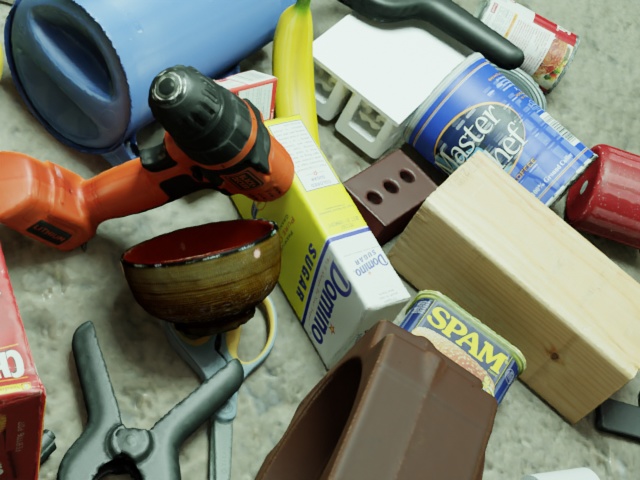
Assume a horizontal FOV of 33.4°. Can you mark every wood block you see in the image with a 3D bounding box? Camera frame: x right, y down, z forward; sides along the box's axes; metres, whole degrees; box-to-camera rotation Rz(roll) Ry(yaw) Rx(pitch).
[{"bbox_3d":[0.168,0.038,0.871,0.206,0.091,0.090,42,51,8],"label":"wood block"}]

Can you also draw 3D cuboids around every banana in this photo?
[{"bbox_3d":[-0.019,-0.109,0.895,0.037,0.069,0.198,-4,91,-5],"label":"banana"}]

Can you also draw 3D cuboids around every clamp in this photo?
[{"bbox_3d":[-0.114,0.135,0.702,0.120,0.039,0.171,4,58,-2],"label":"clamp"},{"bbox_3d":[0.090,-0.227,0.985,0.209,0.036,0.164,0,56,-22],"label":"clamp"}]

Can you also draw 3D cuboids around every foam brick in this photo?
[{"bbox_3d":[0.050,-0.030,0.893,0.053,0.051,0.078,46,51,12],"label":"foam brick"}]

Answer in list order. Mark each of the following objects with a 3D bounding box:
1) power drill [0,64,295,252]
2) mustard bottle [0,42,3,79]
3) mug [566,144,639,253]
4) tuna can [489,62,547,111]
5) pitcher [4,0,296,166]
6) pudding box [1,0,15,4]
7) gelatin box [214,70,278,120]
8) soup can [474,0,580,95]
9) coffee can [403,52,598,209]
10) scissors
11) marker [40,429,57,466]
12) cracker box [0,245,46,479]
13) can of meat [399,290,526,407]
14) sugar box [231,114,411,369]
[{"bbox_3d":[-0.126,-0.051,0.722,0.188,0.184,0.057,-13,71,14],"label":"power drill"},{"bbox_3d":[-0.293,-0.129,0.806,0.096,0.058,0.191,11,51,-7],"label":"mustard bottle"},{"bbox_3d":[0.279,-0.043,0.992,0.081,0.093,0.117,18,19,-5],"label":"mug"},{"bbox_3d":[0.175,-0.133,1.038,0.086,0.034,0.086,12,52,-16],"label":"tuna can"},{"bbox_3d":[-0.122,-0.168,0.880,0.145,0.149,0.242,32,44,20],"label":"pitcher"},{"bbox_3d":[-0.258,-0.254,0.929,0.090,0.039,0.113,14,49,-14],"label":"pudding box"},{"bbox_3d":[-0.075,-0.092,0.856,0.030,0.073,0.089,23,28,30],"label":"gelatin box"},{"bbox_3d":[0.200,-0.199,1.076,0.102,0.069,0.068,28,49,-3],"label":"soup can"},{"bbox_3d":[0.159,-0.082,0.947,0.140,0.103,0.102,43,50,9],"label":"coffee can"},{"bbox_3d":[-0.085,0.108,0.755,0.096,0.016,0.201,23,50,-5],"label":"scissors"},{"bbox_3d":[-0.203,0.163,0.657,0.020,0.020,0.121,34,49,2],"label":"marker"},{"bbox_3d":[-0.218,0.049,0.625,0.072,0.164,0.214,-10,55,-24],"label":"cracker box"},{"bbox_3d":[0.093,0.102,0.813,0.102,0.058,0.083,37,52,5],"label":"can of meat"},{"bbox_3d":[-0.006,0.001,0.818,0.048,0.093,0.176,-14,62,-30],"label":"sugar box"}]
